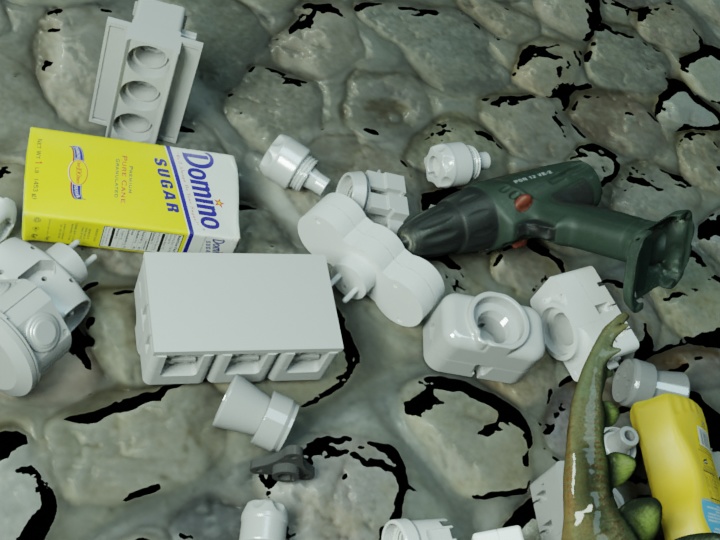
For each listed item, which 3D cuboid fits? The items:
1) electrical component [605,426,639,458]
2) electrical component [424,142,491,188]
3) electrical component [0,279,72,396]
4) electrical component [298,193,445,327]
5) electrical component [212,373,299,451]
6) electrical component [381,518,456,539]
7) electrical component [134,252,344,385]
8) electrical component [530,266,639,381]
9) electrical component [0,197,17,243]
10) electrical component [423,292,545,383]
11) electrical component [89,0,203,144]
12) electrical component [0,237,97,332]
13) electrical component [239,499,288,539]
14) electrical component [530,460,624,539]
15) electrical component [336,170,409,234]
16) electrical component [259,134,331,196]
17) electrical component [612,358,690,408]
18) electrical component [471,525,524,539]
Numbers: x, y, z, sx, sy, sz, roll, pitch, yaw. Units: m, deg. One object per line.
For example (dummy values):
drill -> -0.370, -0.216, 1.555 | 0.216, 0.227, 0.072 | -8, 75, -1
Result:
electrical component -> 0.213, 0.153, 0.911 | 0.048, 0.062, 0.048 | 10, 55, -15
electrical component -> 0.098, -0.103, 1.047 | 0.062, 0.043, 0.043 | -10, 62, -28
electrical component -> -0.256, 0.048, 0.786 | 0.080, 0.080, 0.051 | 38, 47, 5
electrical component -> 0.000, 0.000, 0.934 | 0.138, 0.052, 0.073 | 40, 53, 7
electrical component -> -0.081, 0.111, 0.834 | 0.055, 0.045, 0.045 | 25, 53, -5
electrical component -> 0.045, 0.209, 0.823 | 0.046, 0.040, 0.040 | 1, 58, -28
electrical component -> -0.100, 0.040, 0.863 | 0.150, 0.061, 0.089 | 0, 58, -21
electrical component -> 0.201, 0.049, 0.982 | 0.056, 0.050, 0.089 | -14, 64, -29
electrical component -> -0.308, -0.046, 0.849 | 0.062, 0.048, 0.048 | 28, 52, 7
electrical component -> 0.109, 0.057, 0.935 | 0.095, 0.059, 0.053 | 11, 55, -15
electrical component -> -0.185, -0.170, 0.931 | 0.079, 0.121, 0.063 | 13, 52, -13
electrical component -> -0.241, 0.005, 0.841 | 0.077, 0.043, 0.079 | 39, 53, 7
electrical component -> -0.072, 0.201, 0.785 | 0.035, 0.035, 0.061 | 13, 57, -13
electrical component -> 0.179, 0.203, 0.868 | 0.050, 0.055, 0.089 | 4, 57, -19
electrical component -> 0.010, -0.064, 0.986 | 0.055, 0.048, 0.066 | 10, 55, -24
electrical component -> -0.057, -0.091, 0.978 | 0.062, 0.043, 0.043 | 33, 52, 0
electrical component -> 0.263, 0.107, 0.972 | 0.055, 0.045, 0.045 | 17, 54, -10
electrical component -> 0.130, 0.240, 0.817 | 0.076, 0.047, 0.083 | -9, 60, -5
